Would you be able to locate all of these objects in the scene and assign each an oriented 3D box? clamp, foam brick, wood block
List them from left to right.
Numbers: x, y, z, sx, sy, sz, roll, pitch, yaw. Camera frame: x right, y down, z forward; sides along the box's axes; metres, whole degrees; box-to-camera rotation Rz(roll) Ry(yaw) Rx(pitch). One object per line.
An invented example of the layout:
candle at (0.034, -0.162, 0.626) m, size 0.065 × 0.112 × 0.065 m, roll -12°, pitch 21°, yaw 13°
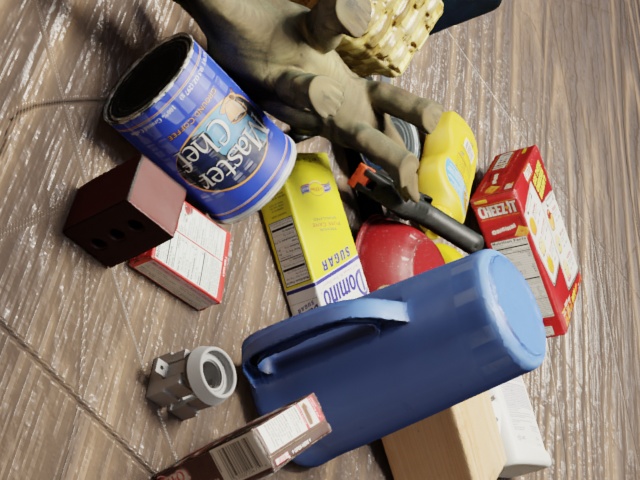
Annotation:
foam brick at (-0.153, -0.022, 0.838) m, size 0.053 × 0.078 × 0.051 m, roll 41°, pitch 42°, yaw -32°
clamp at (0.036, -0.123, 1.212) m, size 0.164 × 0.036 × 0.209 m, roll 52°, pitch 37°, yaw -31°
clamp at (0.103, -0.035, 1.158) m, size 0.171 × 0.120 × 0.039 m, roll 19°, pitch 101°, yaw -47°
wood block at (0.109, 0.152, 1.062) m, size 0.090 × 0.091 × 0.206 m, roll -40°, pitch 118°, yaw -54°

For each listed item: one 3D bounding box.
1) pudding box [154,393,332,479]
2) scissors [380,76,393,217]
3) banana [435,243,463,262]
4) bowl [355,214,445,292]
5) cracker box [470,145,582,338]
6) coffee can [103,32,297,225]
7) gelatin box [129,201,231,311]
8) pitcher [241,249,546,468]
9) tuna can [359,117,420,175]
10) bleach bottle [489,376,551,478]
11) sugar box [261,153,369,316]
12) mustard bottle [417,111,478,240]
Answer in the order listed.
pudding box at (-0.060, 0.165, 0.829) m, size 0.089 × 0.114 × 0.039 m, roll -22°, pitch 85°, yaw -58°
scissors at (0.080, -0.127, 1.255) m, size 0.201 × 0.016 × 0.096 m, roll -82°, pitch 165°, yaw -48°
banana at (0.153, 0.083, 1.231) m, size 0.037 × 0.070 × 0.198 m, roll 31°, pitch 46°, yaw -54°
bowl at (0.097, 0.047, 1.156) m, size 0.161 × 0.055 × 0.162 m, roll 25°, pitch 60°, yaw -54°
cracker box at (0.278, 0.003, 1.428) m, size 0.213 × 0.072 × 0.164 m, roll 67°, pitch 28°, yaw -17°
coffee can at (-0.103, -0.095, 0.931) m, size 0.140 × 0.103 × 0.102 m, roll 44°, pitch 39°, yaw -31°
gelatin box at (-0.119, 0.008, 0.914) m, size 0.089 × 0.030 × 0.073 m, roll 37°, pitch 45°, yaw -39°
pitcher at (0.061, 0.096, 0.923) m, size 0.145 × 0.243 × 0.149 m, roll 62°, pitch 27°, yaw -3°
tuna can at (0.077, -0.114, 1.198) m, size 0.086 × 0.034 × 0.086 m, roll 22°, pitch 61°, yaw -48°
bleach bottle at (0.201, 0.150, 1.266) m, size 0.102 × 0.068 × 0.251 m, roll 21°, pitch 52°, yaw -52°
sugar box at (-0.007, 0.001, 1.067) m, size 0.093 × 0.048 × 0.176 m, roll -8°, pitch 77°, yaw -56°
mustard bottle at (0.154, -0.070, 1.330) m, size 0.191 × 0.058 × 0.096 m, roll -72°, pitch 145°, yaw -46°
